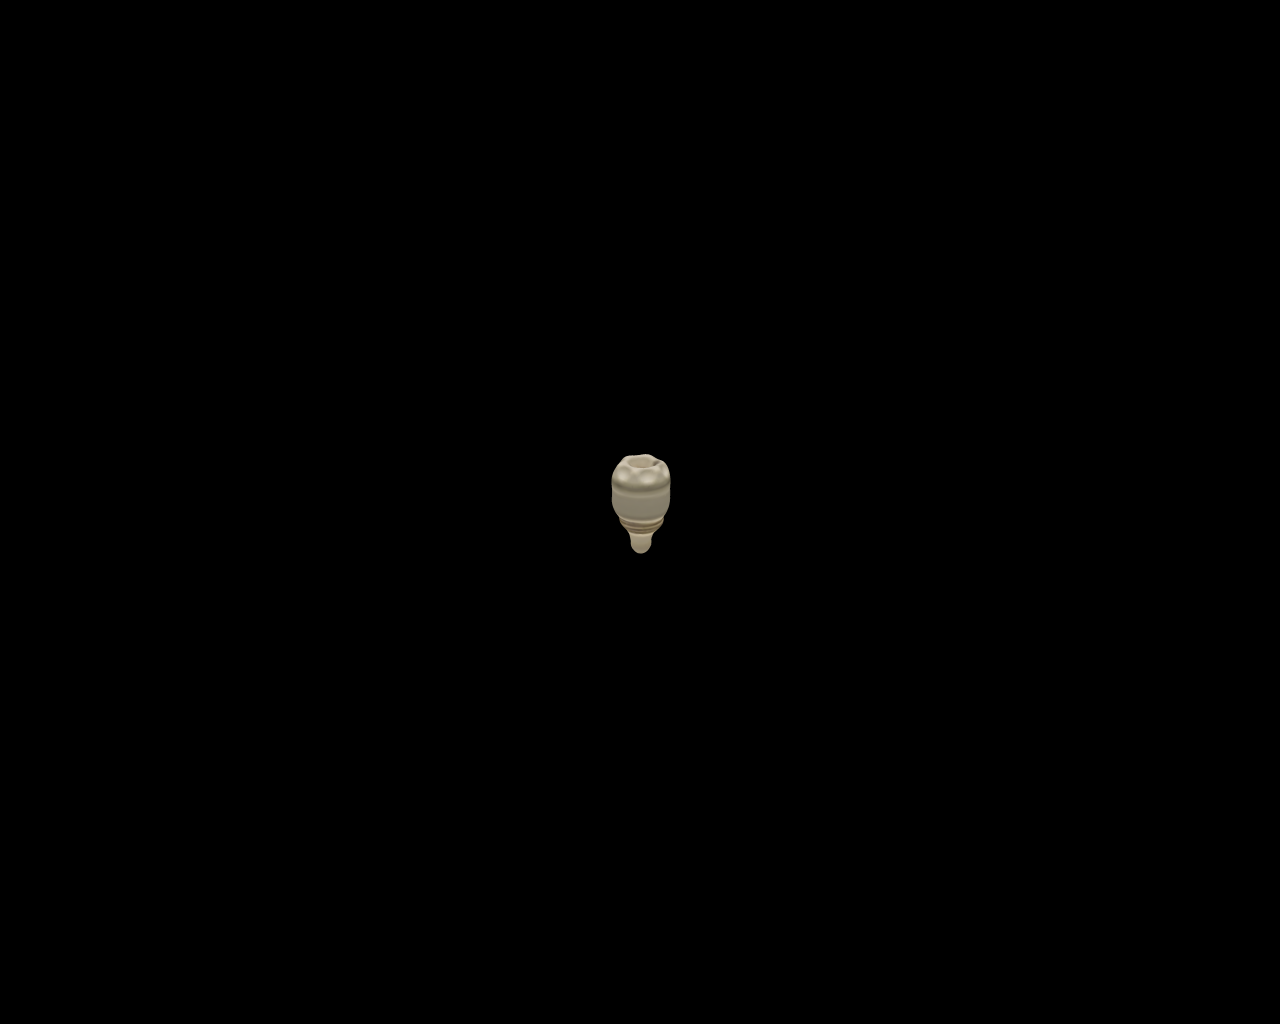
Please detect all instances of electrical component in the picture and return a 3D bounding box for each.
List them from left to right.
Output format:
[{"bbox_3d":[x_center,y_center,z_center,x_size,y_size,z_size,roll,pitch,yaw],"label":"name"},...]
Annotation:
[{"bbox_3d":[0.001,-0.003,0.650,0.035,0.061,0.035,0,25,0],"label":"electrical component"}]
